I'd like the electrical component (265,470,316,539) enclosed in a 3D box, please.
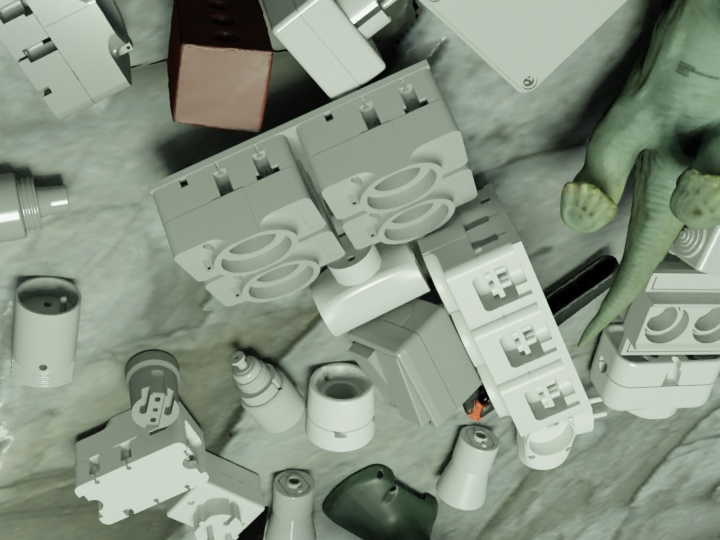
[{"bbox_3d":[-0.057,0.201,0.904,0.044,0.044,0.065,-2,121,-13],"label":"electrical component"}]

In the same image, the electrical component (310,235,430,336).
[{"bbox_3d":[0.000,0.000,0.767,0.077,0.043,0.079,-26,127,5],"label":"electrical component"}]

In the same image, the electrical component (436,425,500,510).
[{"bbox_3d":[0.094,0.166,0.917,0.044,0.044,0.065,5,119,-18],"label":"electrical component"}]

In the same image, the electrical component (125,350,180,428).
[{"bbox_3d":[-0.152,0.089,0.791,0.040,0.046,0.040,-7,127,-9],"label":"electrical component"}]

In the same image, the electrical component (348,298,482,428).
[{"bbox_3d":[0.041,0.073,0.801,0.061,0.062,0.096,-43,124,-22],"label":"electrical component"}]

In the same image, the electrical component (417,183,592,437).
[{"bbox_3d":[0.098,0.030,0.749,0.062,0.089,0.150,-24,120,7],"label":"electrical component"}]

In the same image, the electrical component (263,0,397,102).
[{"bbox_3d":[-0.007,-0.154,0.648,0.077,0.047,0.065,-36,127,13],"label":"electrical component"}]

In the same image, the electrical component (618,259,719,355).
[{"bbox_3d":[0.264,0.026,0.842,0.121,0.063,0.078,1,126,-15],"label":"electrical component"}]

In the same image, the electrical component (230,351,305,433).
[{"bbox_3d":[-0.074,0.090,0.817,0.040,0.040,0.078,-28,127,7],"label":"electrical component"}]

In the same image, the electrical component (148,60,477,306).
[{"bbox_3d":[-0.024,-0.046,0.688,0.186,0.060,0.105,-24,158,4],"label":"electrical component"}]

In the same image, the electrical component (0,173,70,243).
[{"bbox_3d":[-0.217,-0.041,0.681,0.062,0.048,0.048,-11,128,-15],"label":"electrical component"}]

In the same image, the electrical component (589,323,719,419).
[{"bbox_3d":[0.242,0.082,0.884,0.095,0.053,0.059,-1,126,-14],"label":"electrical component"}]

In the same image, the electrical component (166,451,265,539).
[{"bbox_3d":[-0.115,0.194,0.860,0.066,0.076,0.047,32,112,-32],"label":"electrical component"}]

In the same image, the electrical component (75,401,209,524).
[{"bbox_3d":[-0.167,0.143,0.822,0.089,0.055,0.050,-24,128,4],"label":"electrical component"}]

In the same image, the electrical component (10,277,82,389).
[{"bbox_3d":[-0.219,0.050,0.747,0.043,0.043,0.081,4,125,-17],"label":"electrical component"}]

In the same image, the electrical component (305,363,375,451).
[{"bbox_3d":[-0.015,0.105,0.835,0.055,0.055,0.047,-5,123,-11],"label":"electrical component"}]

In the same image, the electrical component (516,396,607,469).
[{"bbox_3d":[0.170,0.122,0.901,0.079,0.044,0.077,-12,128,-6],"label":"electrical component"}]

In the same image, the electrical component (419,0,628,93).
[{"bbox_3d":[0.099,-0.182,0.649,0.109,0.056,0.109,35,111,-32],"label":"electrical component"}]

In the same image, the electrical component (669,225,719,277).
[{"bbox_3d":[0.264,-0.027,0.782,0.100,0.099,0.048,14,108,-23],"label":"electrical component"}]

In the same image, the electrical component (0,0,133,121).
[{"bbox_3d":[-0.170,-0.141,0.613,0.056,0.050,0.089,-25,128,5],"label":"electrical component"}]
